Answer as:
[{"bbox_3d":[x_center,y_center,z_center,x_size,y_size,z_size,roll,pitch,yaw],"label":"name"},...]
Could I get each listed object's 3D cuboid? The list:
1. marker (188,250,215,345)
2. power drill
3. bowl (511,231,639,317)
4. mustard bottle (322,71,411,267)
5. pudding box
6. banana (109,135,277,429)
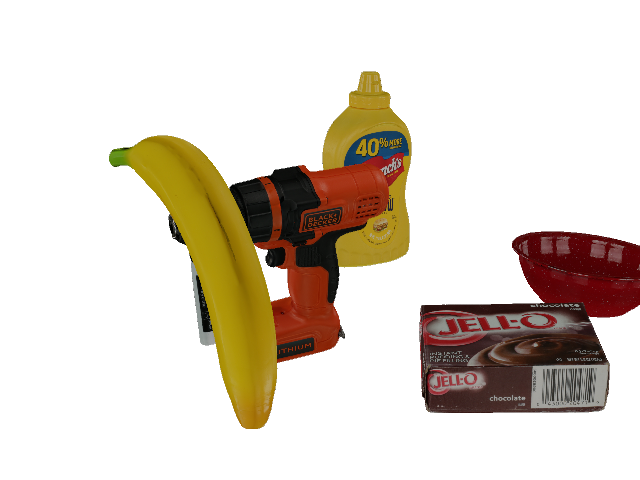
[{"bbox_3d":[-0.123,0.051,1.112,0.020,0.121,0.020,-5,19,1],"label":"marker"},{"bbox_3d":[-0.039,0.024,0.892,0.184,0.188,0.057,-10,46,-21],"label":"power drill"},{"bbox_3d":[0.275,0.038,1.100,0.162,0.055,0.162,5,17,-2],"label":"bowl"},{"bbox_3d":[0.047,-0.073,1.072,0.096,0.192,0.058,-9,19,-30],"label":"mustard bottle"},{"bbox_3d":[0.121,0.074,0.688,0.113,0.039,0.090,1,22,3],"label":"pudding box"},{"bbox_3d":[-0.064,0.010,0.622,0.037,0.198,0.070,-15,-21,-33],"label":"banana"}]
